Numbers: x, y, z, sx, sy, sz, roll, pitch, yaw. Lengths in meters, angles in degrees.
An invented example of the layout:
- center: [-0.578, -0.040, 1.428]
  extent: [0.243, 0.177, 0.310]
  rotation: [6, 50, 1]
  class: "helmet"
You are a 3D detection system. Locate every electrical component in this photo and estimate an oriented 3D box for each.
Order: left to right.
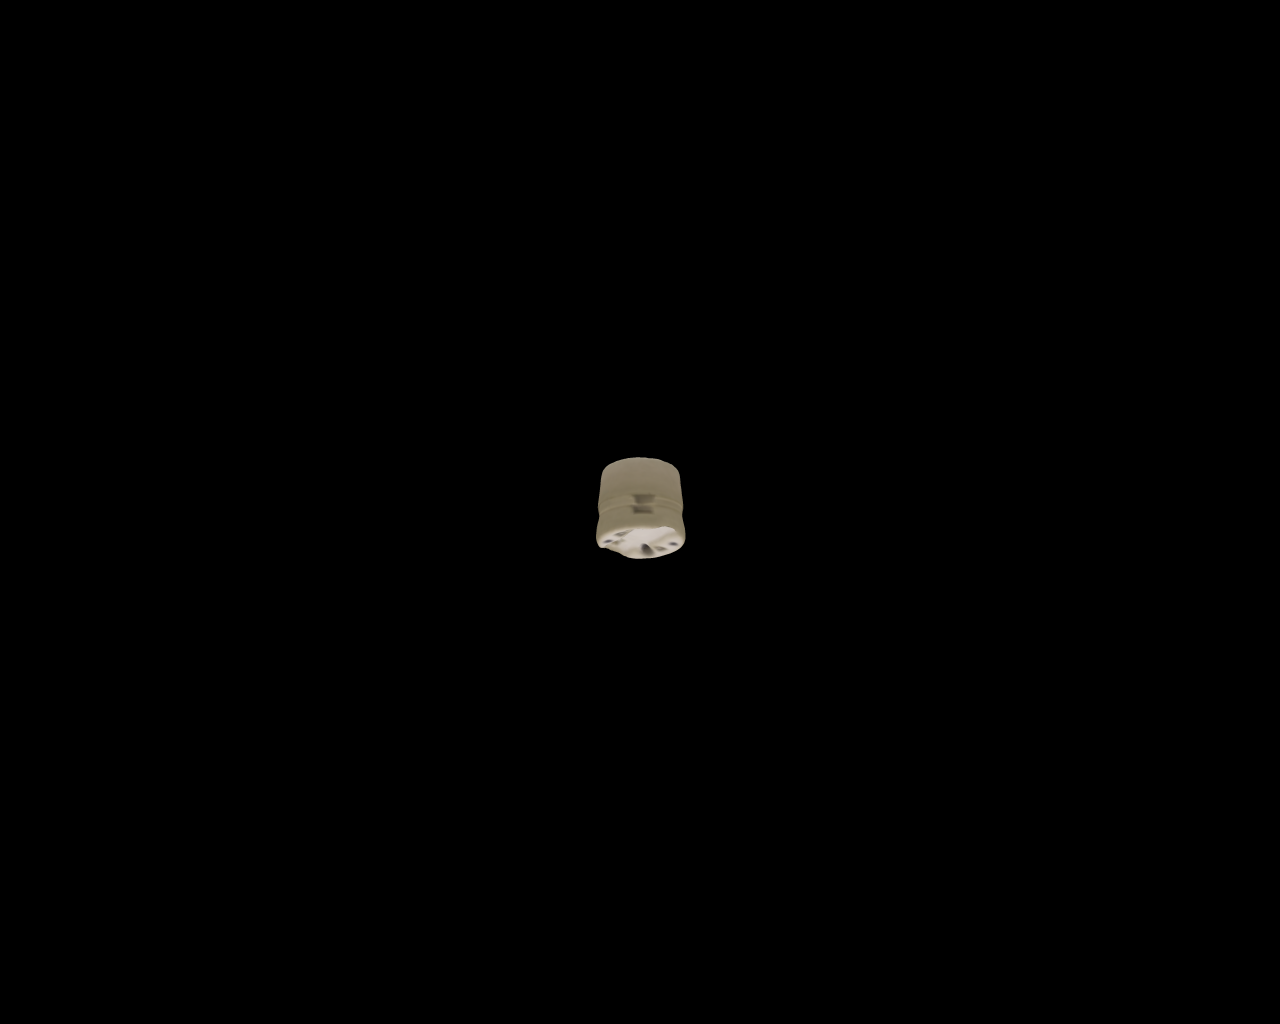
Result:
- center: [0.001, -0.003, 0.650]
  extent: [0.055, 0.047, 0.055]
  rotation: [0, -22, 0]
  class: "electrical component"
